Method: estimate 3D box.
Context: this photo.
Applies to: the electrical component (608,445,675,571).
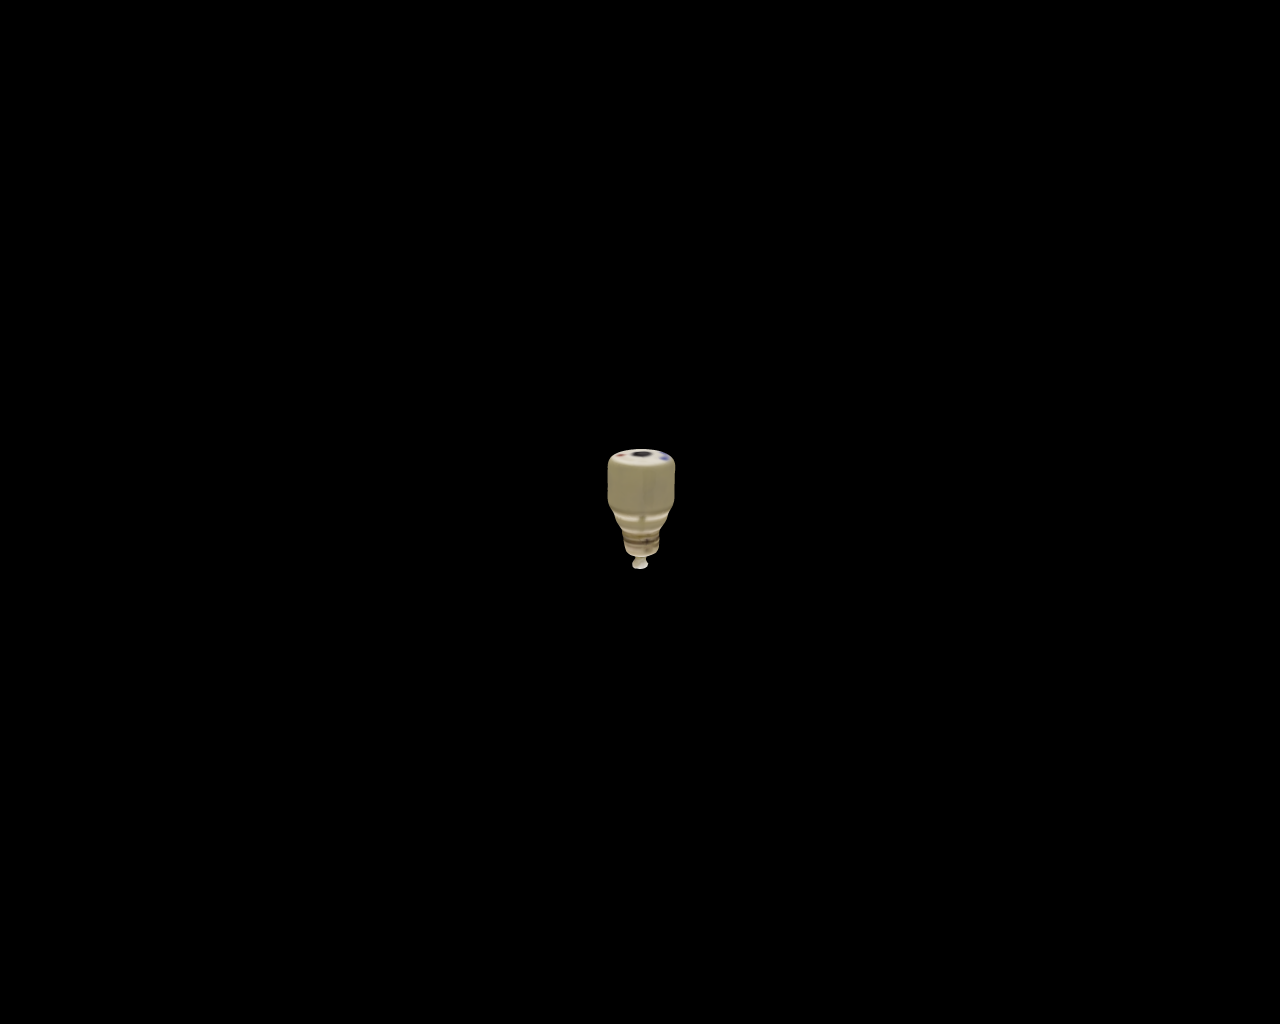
[{"bbox_3d":[0.001,-0.003,0.650,0.040,0.078,0.040,0,18,0],"label":"electrical component"}]
